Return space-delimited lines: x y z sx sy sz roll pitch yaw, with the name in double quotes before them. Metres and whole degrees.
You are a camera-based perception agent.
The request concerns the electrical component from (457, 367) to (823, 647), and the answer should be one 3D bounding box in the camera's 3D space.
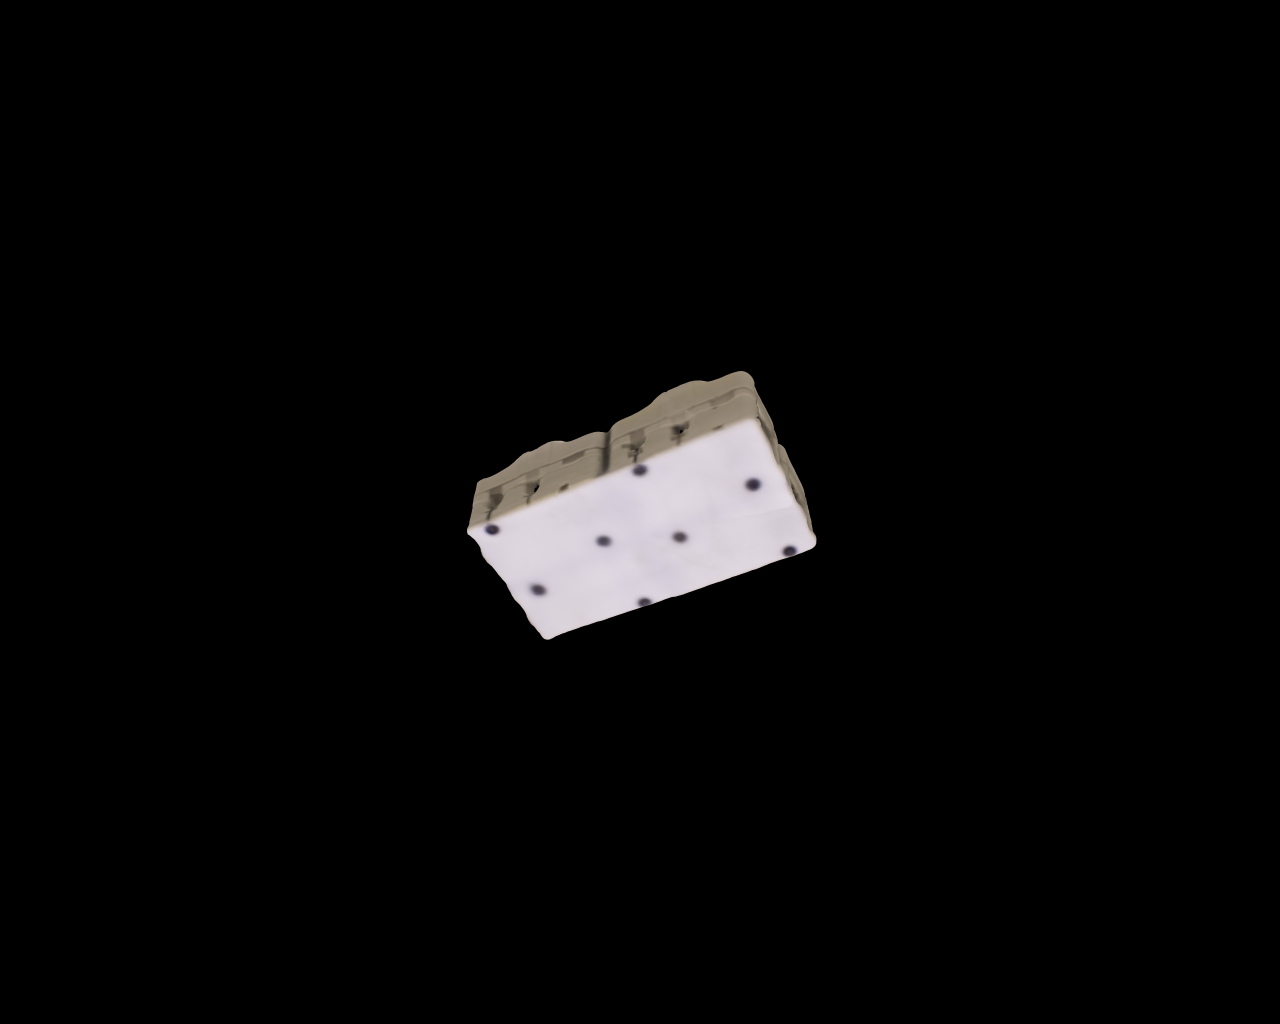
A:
"electrical component" 0.001 -0.003 0.650 0.186 0.105 0.060 -21 34 15
